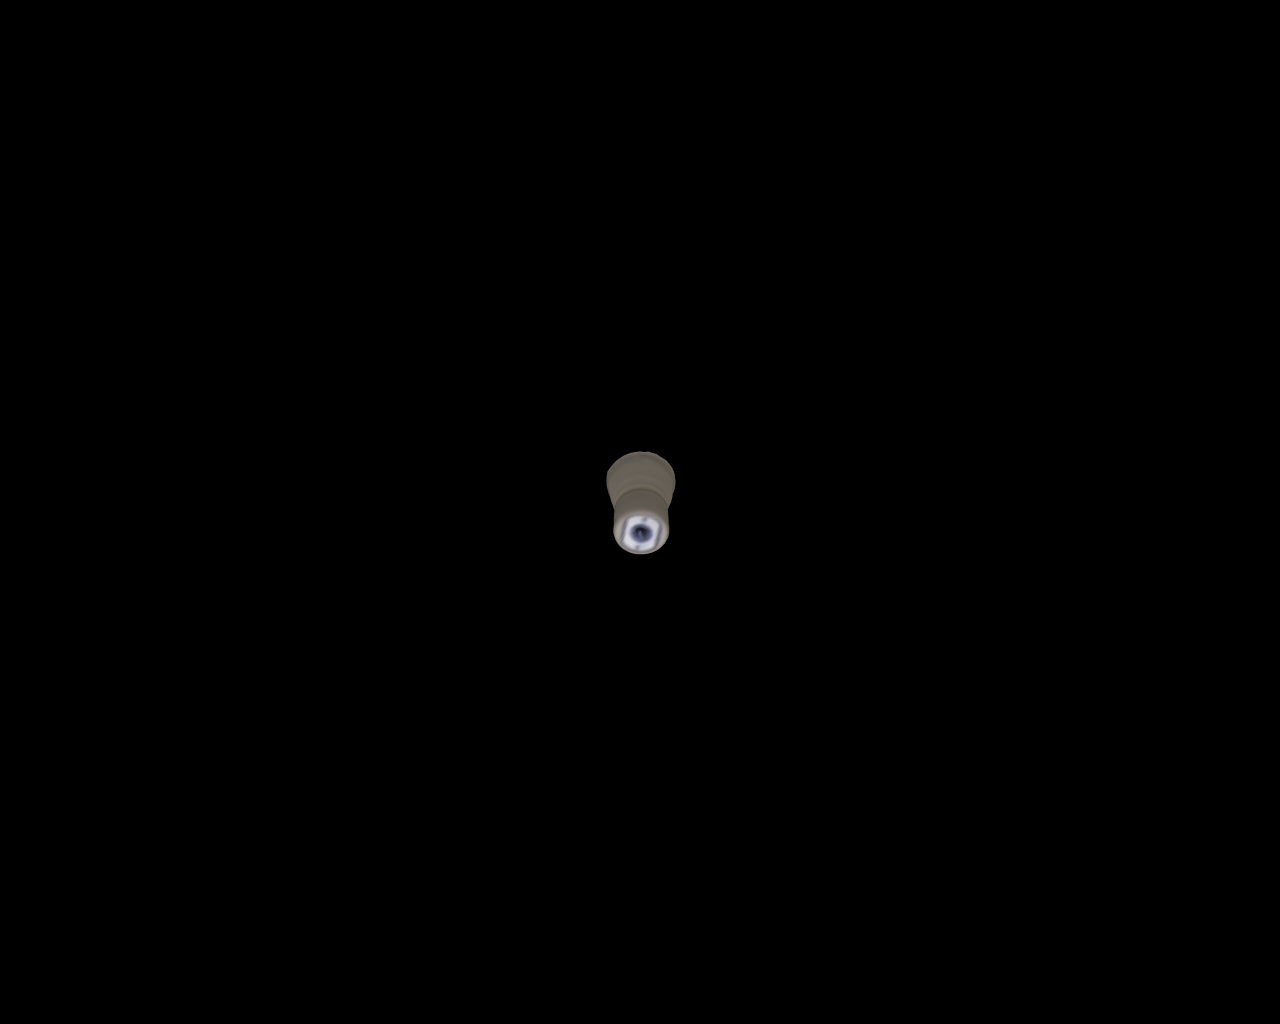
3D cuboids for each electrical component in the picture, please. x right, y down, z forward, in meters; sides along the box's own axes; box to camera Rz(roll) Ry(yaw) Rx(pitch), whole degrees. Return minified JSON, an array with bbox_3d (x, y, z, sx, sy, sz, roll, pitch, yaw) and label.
[{"bbox_3d":[0.001,-0.003,0.650,0.044,0.044,0.065,0,32,0],"label":"electrical component"}]
